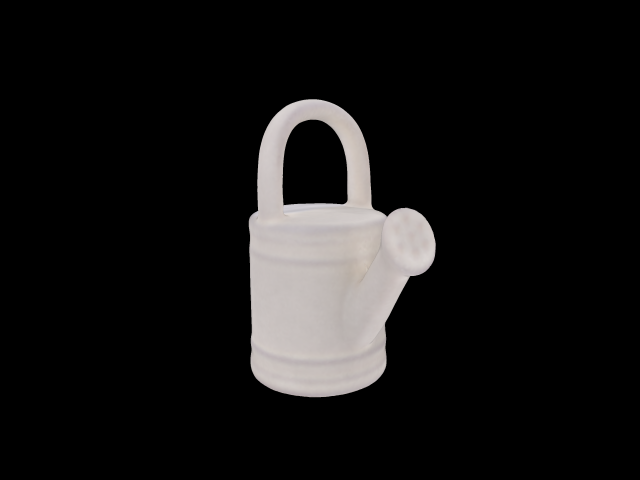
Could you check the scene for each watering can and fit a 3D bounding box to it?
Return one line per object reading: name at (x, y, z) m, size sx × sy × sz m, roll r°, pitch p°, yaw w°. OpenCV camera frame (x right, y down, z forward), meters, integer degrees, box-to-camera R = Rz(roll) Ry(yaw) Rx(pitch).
watering can at (0.005, 0.001, 0.401) m, size 0.172 × 0.194 × 0.101 m, roll 7°, pitch 14°, yaw 30°
